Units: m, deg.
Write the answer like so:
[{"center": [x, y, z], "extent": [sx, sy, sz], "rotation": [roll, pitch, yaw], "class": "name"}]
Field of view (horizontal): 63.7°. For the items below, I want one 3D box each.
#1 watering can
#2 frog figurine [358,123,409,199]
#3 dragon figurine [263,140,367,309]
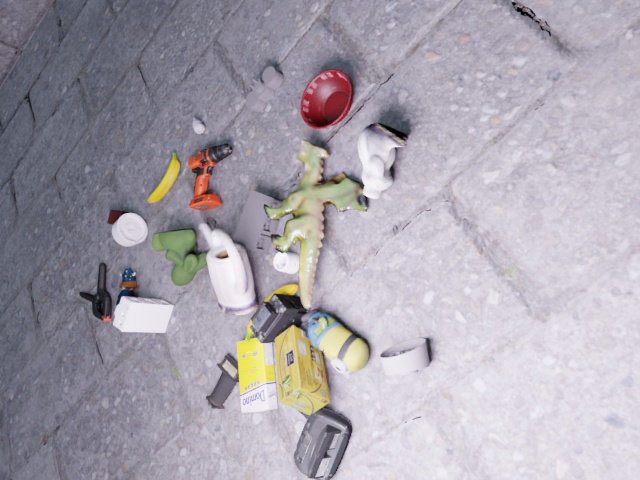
[{"center": [-0.250, 0.070, 1.374], "extent": [0.350, 0.104, 0.221], "rotation": [26, 130, 63], "class": "watering can"}, {"center": [0.125, -0.182, 1.179], "extent": [0.157, 0.122, 0.140], "rotation": [-60, 19, 21], "class": "frog figurine"}, {"center": [0.004, -0.063, 1.251], "extent": [0.241, 0.121, 0.418], "rotation": [-29, 63, 20], "class": "dragon figurine"}]
